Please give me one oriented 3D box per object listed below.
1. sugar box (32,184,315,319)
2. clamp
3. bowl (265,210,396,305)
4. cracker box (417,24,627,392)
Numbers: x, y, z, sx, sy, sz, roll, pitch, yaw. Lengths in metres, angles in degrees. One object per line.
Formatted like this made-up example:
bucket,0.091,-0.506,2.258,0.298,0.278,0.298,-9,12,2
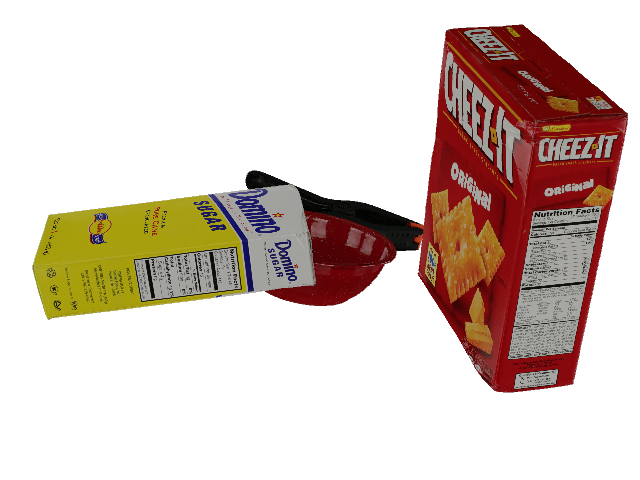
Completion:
sugar box,-0.096,0.005,0.714,0.176,0.048,0.093,-10,24,-3
clamp,0.017,-0.020,1.187,0.210,0.036,0.164,14,21,-8
bowl,-0.013,0.019,0.999,0.162,0.055,0.162,10,17,-3
cracker box,0.133,-0.024,0.763,0.072,0.214,0.164,-6,32,-14
